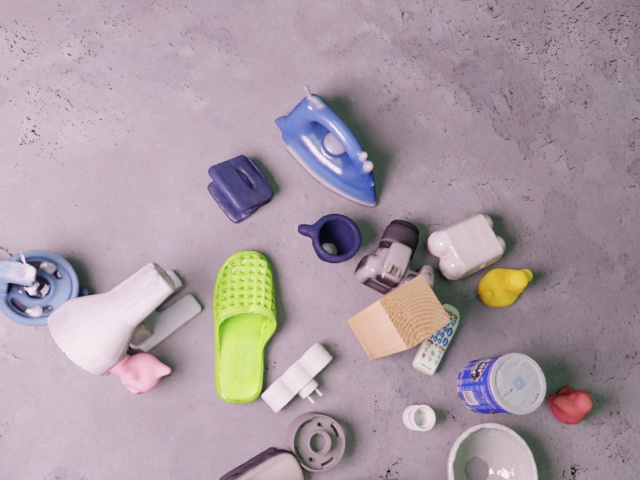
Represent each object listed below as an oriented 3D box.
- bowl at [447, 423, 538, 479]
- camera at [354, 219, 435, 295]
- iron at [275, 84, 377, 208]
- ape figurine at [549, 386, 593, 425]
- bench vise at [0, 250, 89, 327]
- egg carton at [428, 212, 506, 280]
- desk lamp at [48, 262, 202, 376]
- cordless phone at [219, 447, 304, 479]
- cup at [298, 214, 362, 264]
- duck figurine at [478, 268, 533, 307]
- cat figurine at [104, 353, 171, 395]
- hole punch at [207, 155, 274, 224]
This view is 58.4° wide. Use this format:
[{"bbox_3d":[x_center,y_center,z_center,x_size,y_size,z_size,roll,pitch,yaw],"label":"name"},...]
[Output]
[{"bbox_3d":[0.292,0.410,1.015,0.167,0.074,0.167,3,73,-11],"label":"bowl"},{"bbox_3d":[0.156,0.036,1.083,0.143,0.100,0.137,26,70,-3],"label":"camera"},{"bbox_3d":[0.036,-0.181,1.101,0.119,0.141,0.258,-42,86,-19],"label":"iron"},{"bbox_3d":[0.478,0.308,1.075,0.078,0.092,0.076,14,71,-7],"label":"ape figurine"},{"bbox_3d":[-0.476,0.074,0.875,0.208,0.219,0.121,-6,75,-13],"label":"bench vise"},{"bbox_3d":[0.290,0.013,1.135,0.150,0.069,0.107,-25,80,-18],"label":"egg carton"},{"bbox_3d":[-0.299,0.115,0.904,0.203,0.213,0.118,-38,84,-19],"label":"desk lamp"},{"bbox_3d":[-0.089,0.390,0.882,0.148,0.185,0.094,-31,82,-18],"label":"cordless phone"},{"bbox_3d":[0.010,0.004,1.065,0.118,0.095,0.092,15,71,-7],"label":"cup"},{"bbox_3d":[0.367,0.087,1.121,0.105,0.086,0.077,-23,79,-17],"label":"duck figurine"},{"bbox_3d":[-0.307,0.206,0.926,0.128,0.117,0.067,27,70,-3],"label":"cat figurine"},{"bbox_3d":[-0.147,-0.104,1.066,0.101,0.091,0.108,-37,84,-19],"label":"hole punch"}]
